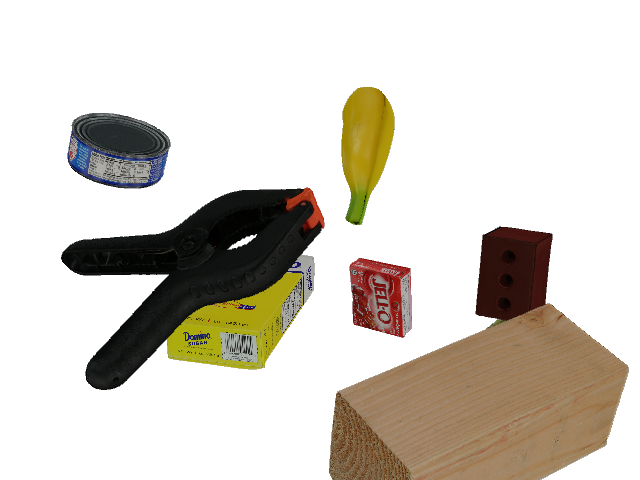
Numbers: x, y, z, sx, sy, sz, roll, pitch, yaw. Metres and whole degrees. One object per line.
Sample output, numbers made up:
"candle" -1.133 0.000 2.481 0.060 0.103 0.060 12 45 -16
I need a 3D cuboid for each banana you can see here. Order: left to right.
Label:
"banana" 0.031 -0.084 0.822 0.037 0.070 0.197 24 25 -7

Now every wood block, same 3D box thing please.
"wood block" 0.117 0.136 0.800 0.205 0.090 0.091 -19 41 -29

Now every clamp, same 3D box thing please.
"clamp" -0.078 0.022 0.647 0.171 0.120 0.039 -21 -39 8

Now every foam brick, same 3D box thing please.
"foam brick" 0.177 0.031 0.974 0.053 0.078 0.051 9 15 27

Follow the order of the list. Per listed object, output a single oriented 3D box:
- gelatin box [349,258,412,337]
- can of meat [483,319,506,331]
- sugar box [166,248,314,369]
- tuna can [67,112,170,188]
"gelatin box" 0.076 0.071 1.336 0.073 0.089 0.030 13 31 31
"can of meat" 0.217 0.137 1.192 0.058 0.084 0.102 8 13 25
"sugar box" -0.072 0.060 1.025 0.093 0.048 0.176 6 26 13
"tuna can" -0.176 -0.078 0.930 0.086 0.034 0.086 13 26 -7
